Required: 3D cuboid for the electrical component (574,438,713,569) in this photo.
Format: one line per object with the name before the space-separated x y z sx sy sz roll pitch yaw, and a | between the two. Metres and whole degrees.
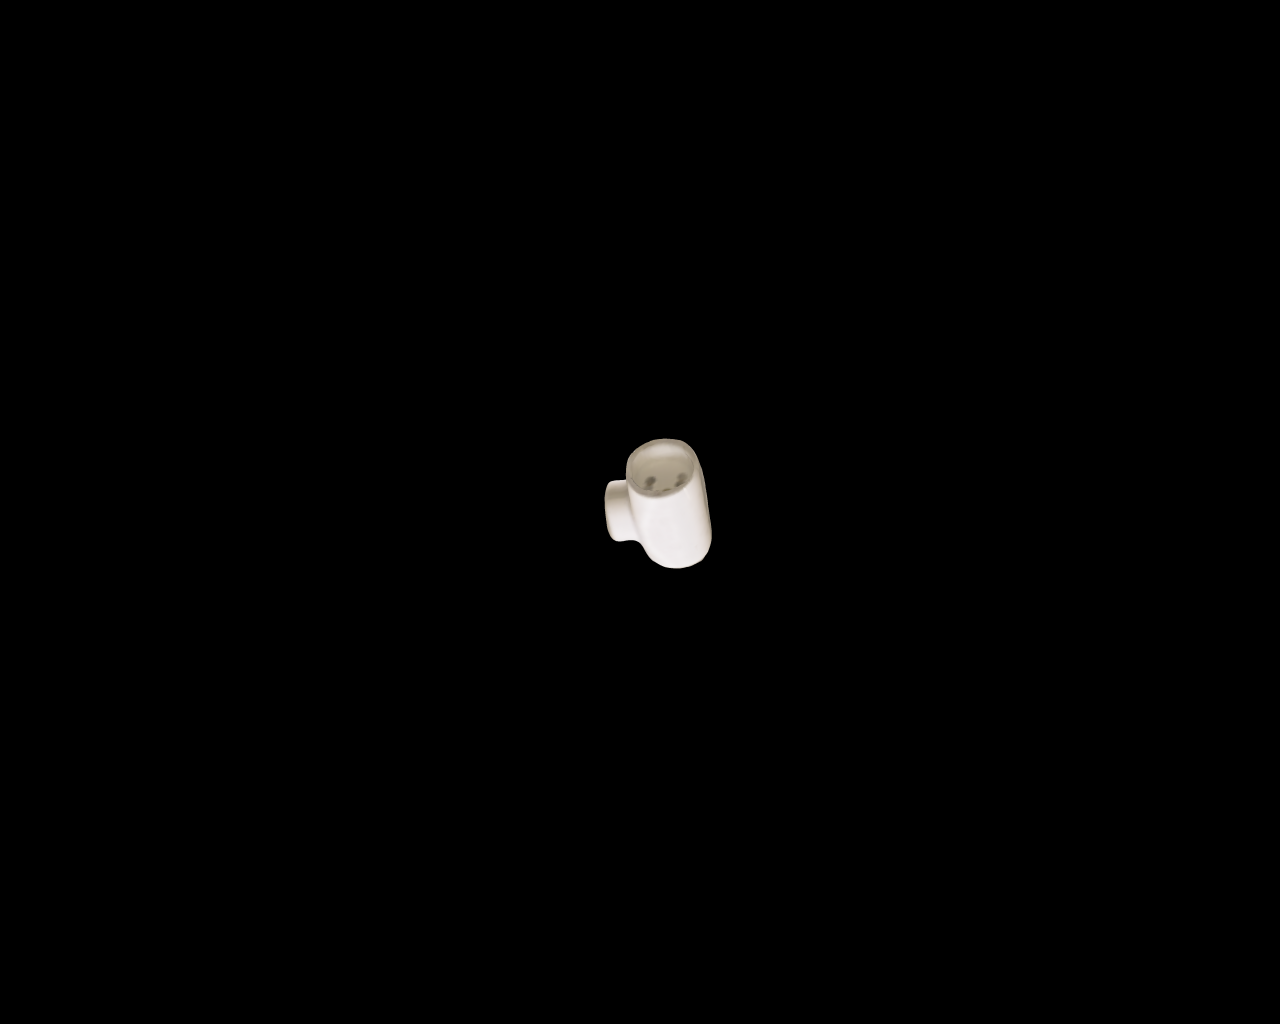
electrical component | 0.001 -0.003 0.650 0.079 0.044 0.077 -6 -36 8
